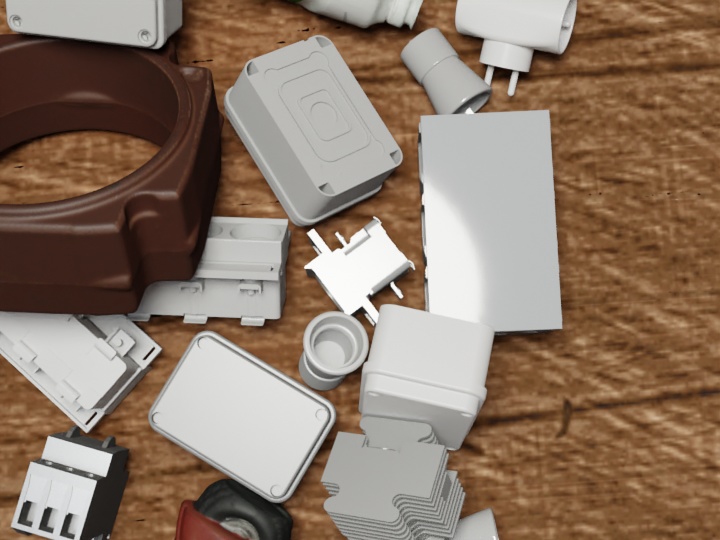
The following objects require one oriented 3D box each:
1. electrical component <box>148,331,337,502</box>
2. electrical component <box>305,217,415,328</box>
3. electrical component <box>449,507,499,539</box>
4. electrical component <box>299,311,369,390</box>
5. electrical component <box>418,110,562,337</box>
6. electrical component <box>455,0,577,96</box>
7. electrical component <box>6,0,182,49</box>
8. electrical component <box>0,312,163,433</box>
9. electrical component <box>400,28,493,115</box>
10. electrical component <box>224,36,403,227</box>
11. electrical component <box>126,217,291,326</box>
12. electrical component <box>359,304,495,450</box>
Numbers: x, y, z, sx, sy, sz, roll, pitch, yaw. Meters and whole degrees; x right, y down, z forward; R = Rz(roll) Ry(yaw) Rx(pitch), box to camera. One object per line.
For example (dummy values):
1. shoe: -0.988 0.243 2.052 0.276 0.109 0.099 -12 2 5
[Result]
1. electrical component: -0.080 0.101 0.746 0.113 0.057 0.078 30 85 5
2. electrical component: 0.000 0.000 0.763 0.064 0.042 0.081 -37 84 -6
3. electrical component: 0.063 0.191 0.740 0.065 0.044 0.044 -11 83 5
4. electrical component: -0.022 0.059 0.744 0.044 0.065 0.044 4 69 -10
5. electrical component: 0.089 -0.029 0.753 0.089 0.061 0.150 -2 83 1
6. electrical component: 0.109 -0.166 0.775 0.077 0.044 0.079 16 105 18
7. electrical component: -0.176 -0.209 0.710 0.109 0.056 0.108 8 118 7
8. electrical component: -0.212 0.044 0.754 0.121 0.063 0.078 41 87 6
9. electrical component: 0.060 -0.142 0.778 0.044 0.044 0.065 -35 79 -2
10. electrical component: -0.035 -0.096 0.754 0.078 0.057 0.113 -28 82 -31
11. electrical component: -0.113 -0.001 0.752 0.121 0.078 0.063 2 113 2
12. electrical component: 0.042 0.074 0.713 0.078 0.113 0.057 12 68 3
